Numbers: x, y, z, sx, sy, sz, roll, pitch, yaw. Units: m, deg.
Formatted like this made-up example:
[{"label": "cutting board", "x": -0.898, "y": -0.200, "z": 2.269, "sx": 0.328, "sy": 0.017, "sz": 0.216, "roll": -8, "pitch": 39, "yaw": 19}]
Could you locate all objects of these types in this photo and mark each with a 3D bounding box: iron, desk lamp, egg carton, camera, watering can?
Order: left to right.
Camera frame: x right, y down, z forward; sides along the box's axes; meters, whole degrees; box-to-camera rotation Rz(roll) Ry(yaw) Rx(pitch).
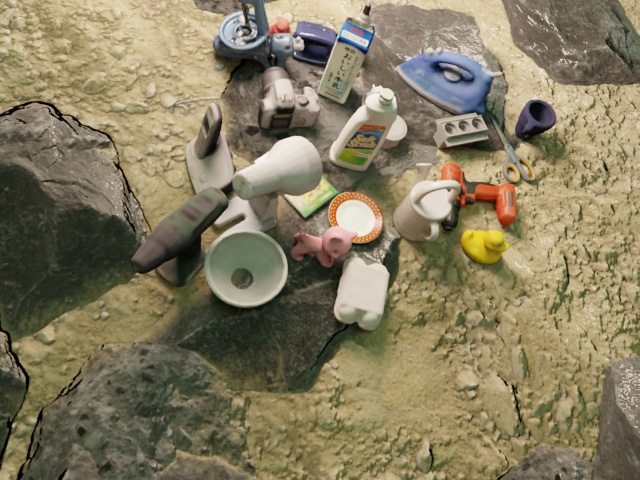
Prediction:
[{"label": "desk lamp", "x": -0.111, "y": -0.100, "z": 1.169, "sx": 0.204, "sy": 0.213, "sz": 0.118, "roll": -32, "pitch": 77, "yaw": -25}, {"label": "camera", "x": -0.079, "y": -0.344, "z": 1.351, "sx": 0.143, "sy": 0.100, "sz": 0.137, "roll": -6, "pitch": 68, "yaw": -17}, {"label": "egg carton", "x": 0.089, "y": 0.113, "z": 1.207, "sx": 0.107, "sy": 0.069, "sz": 0.150, "roll": 16, "pitch": 63, "yaw": -7}, {"label": "watering can", "x": 0.237, "y": -0.088, "z": 1.267, "sx": 0.101, "sy": 0.194, "sz": 0.172, "roll": -23, "pitch": 74, "yaw": -23}, {"label": "iron", "x": 0.334, "y": -0.431, "z": 1.478, "sx": 0.258, "sy": 0.141, "sz": 0.119, "roll": 23, "pitch": 63, "yaw": -4}]

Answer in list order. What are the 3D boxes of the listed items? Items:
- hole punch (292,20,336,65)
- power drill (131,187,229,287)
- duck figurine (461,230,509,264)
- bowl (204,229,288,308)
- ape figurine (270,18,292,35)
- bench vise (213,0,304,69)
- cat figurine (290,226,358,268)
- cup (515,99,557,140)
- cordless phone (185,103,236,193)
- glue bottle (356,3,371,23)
[{"label": "hole punch", "x": -0.015, "y": -0.515, "z": 1.451, "sx": 0.109, "sy": 0.091, "sz": 0.101, "roll": 11, "pitch": 64, "yaw": -10}, {"label": "power drill", "x": -0.263, "y": 0.009, "z": 1.082, "sx": 0.075, "sy": 0.208, "sz": 0.230, "roll": 36, "pitch": 63, "yaw": 3}, {"label": "duck figurine", "x": 0.387, "y": 0.004, "z": 1.326, "sx": 0.104, "sy": 0.086, "sz": 0.077, "roll": 29, "pitch": 62, "yaw": 0}, {"label": "bowl", "x": -0.152, "y": 0.066, "z": 1.161, "sx": 0.168, "sy": 0.074, "sz": 0.167, "roll": 6, "pitch": 65, "yaw": -12}, {"label": "ape figurine", "x": -0.100, "y": -0.515, "z": 1.428, "sx": 0.078, "sy": 0.092, "sz": 0.076, "roll": 41, "pitch": 63, "yaw": 6}, {"label": "bench vise", "x": -0.139, "y": -0.505, "z": 1.341, "sx": 0.208, "sy": 0.219, "sz": 0.121, "roll": -8, "pitch": 68, "yaw": -18}, {"label": "cat figurine", "x": 0.011, "y": 0.004, "z": 1.208, "sx": 0.128, "sy": 0.117, "sz": 0.067, "roll": 11, "pitch": 64, "yaw": -10}, {"label": "cup", "x": 0.549, "y": -0.299, "z": 1.502, "sx": 0.091, "sy": 0.095, "sz": 0.118, "roll": 41, "pitch": 63, "yaw": 6}, {"label": "cordless phone", "x": -0.223, "y": -0.183, "z": 1.193, "sx": 0.094, "sy": 0.185, "sz": 0.147, "roll": -14, "pitch": 71, "yaw": -20}, {"label": "glue bottle", "x": 0.098, "y": -0.525, "z": 1.440, "sx": 0.037, "sy": 0.173, "sz": 0.078, "roll": -37, "pitch": 79, "yaw": -26}]
